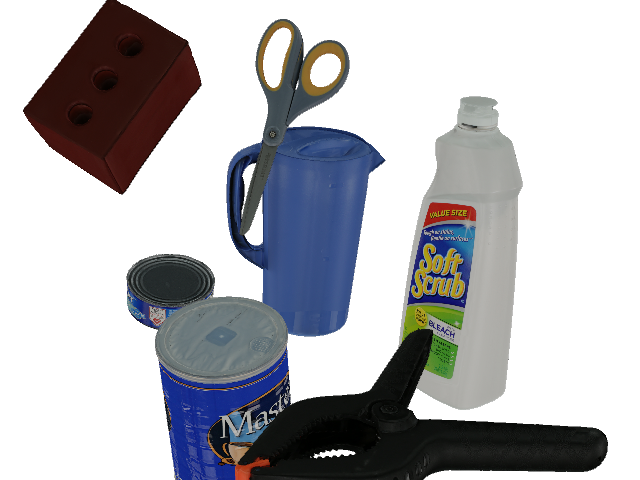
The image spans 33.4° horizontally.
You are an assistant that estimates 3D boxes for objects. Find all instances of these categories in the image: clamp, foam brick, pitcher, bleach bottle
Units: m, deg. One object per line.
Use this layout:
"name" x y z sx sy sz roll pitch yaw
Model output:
"clamp" 0.037 0.108 0.626 0.209 0.036 0.165 -10 24 -27
"foam brick" -0.107 -0.075 0.560 0.053 0.078 0.051 31 -12 10
"pitcher" -0.022 -0.010 1.301 0.149 0.243 0.144 17 26 28
"bleach bottle" 0.113 0.006 0.865 0.067 0.251 0.103 -15 28 -34

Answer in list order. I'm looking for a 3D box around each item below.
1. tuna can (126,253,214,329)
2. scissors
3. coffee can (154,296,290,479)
"tuna can" -0.148 0.051 1.050 0.086 0.034 0.086 5 34 -4
"scissors" -0.023 -0.103 0.981 0.096 0.202 0.016 2 -3 9
"coffee can" -0.074 0.131 0.858 0.103 0.140 0.103 -2 32 1
